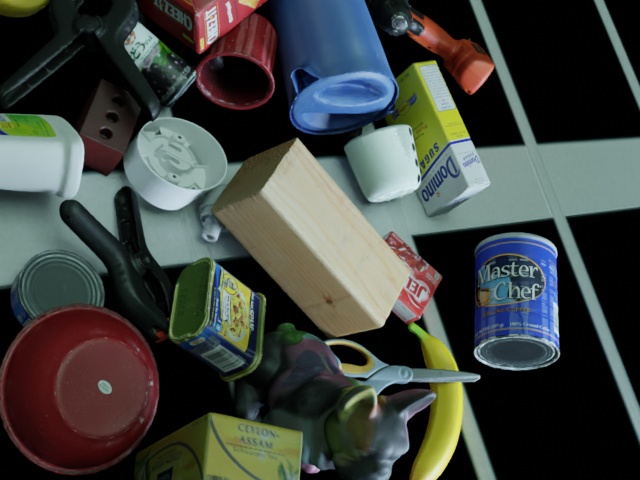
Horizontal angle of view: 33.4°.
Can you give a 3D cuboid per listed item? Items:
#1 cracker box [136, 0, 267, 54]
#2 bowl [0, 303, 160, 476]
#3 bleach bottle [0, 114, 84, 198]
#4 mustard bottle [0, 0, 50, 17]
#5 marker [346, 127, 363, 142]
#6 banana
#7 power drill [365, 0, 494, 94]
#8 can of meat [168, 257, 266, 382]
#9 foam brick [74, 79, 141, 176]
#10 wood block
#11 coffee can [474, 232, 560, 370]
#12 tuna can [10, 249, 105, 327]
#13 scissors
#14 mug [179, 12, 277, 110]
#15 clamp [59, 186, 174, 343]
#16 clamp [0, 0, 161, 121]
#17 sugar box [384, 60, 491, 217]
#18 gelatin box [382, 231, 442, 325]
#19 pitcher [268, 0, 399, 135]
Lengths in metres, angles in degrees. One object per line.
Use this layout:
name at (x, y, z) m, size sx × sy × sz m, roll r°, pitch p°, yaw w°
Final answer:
cracker box at (-0.124, -0.334, 1.225) m, size 0.164 × 0.072 × 0.213 m, roll 37°, pitch 63°, yaw 20°
bowl at (-0.211, 0.137, 0.988) m, size 0.161 × 0.055 × 0.162 m, roll 5°, pitch 80°, yaw -34°
bleach bottle at (-0.358, -0.086, 1.003) m, size 0.250 × 0.068 × 0.103 m, roll 1°, pitch 24°, yaw -32°
mustard bottle at (-0.340, -0.285, 1.133) m, size 0.191 × 0.058 × 0.096 m, roll -6°, pitch 77°, yaw -36°
marker at (0.053, -0.168, 1.360) m, size 0.020 × 0.020 × 0.121 m, roll 28°, pitch 55°, yaw -19°
banana at (0.132, 0.193, 1.227) m, size 0.069 × 0.037 × 0.198 m, roll 7°, pitch 62°, yaw -12°
power drill at (0.139, -0.269, 1.397) m, size 0.187 × 0.057 × 0.184 m, roll 34°, pitch 19°, yaw -21°
can of meat at (-0.104, 0.079, 1.086) m, size 0.083 × 0.058 × 0.102 m, roll 41°, pitch 37°, yaw -37°
foam brick at (-0.228, -0.119, 1.130) m, size 0.053 × 0.051 × 0.078 m, roll 26°, pitch 56°, yaw -20°
wood block at (-0.008, 0.002, 1.161) m, size 0.206 × 0.091 × 0.090 m, roll 49°, pitch 49°, yaw -22°
coffee can at (0.240, 0.076, 1.310) m, size 0.102 × 0.103 × 0.140 m, roll 20°, pitch 58°, yaw -25°
tuna can at (-0.256, 0.055, 1.038) m, size 0.086 × 0.034 × 0.086 m, roll 15°, pitch 60°, yaw -27°
scissors at (0.083, 0.167, 1.195) m, size 0.201 × 0.016 × 0.096 m, roll 19°, pitch 65°, yaw -11°
mug at (-0.106, -0.213, 1.243) m, size 0.117 × 0.093 × 0.081 m, roll 2°, pitch 54°, yaw 8°
clamp at (-0.197, 0.023, 1.070) m, size 0.120 × 0.039 × 0.171 m, roll -9°, pitch 70°, yaw -59°
clamp at (-0.233, -0.212, 1.124) m, size 0.164 × 0.036 × 0.210 m, roll 11°, pitch 62°, yaw -2°
sugar box at (0.140, -0.127, 1.350) m, size 0.048 × 0.093 × 0.176 m, roll -12°, pitch 74°, yaw -35°
gelatin box at (0.096, 0.045, 1.277) m, size 0.089 × 0.030 × 0.073 m, roll 42°, pitch 52°, yaw -9°
pitcher at (0.009, -0.258, 1.310) m, size 0.145 × 0.149 × 0.243 m, roll -11°, pitch 66°, yaw -8°
